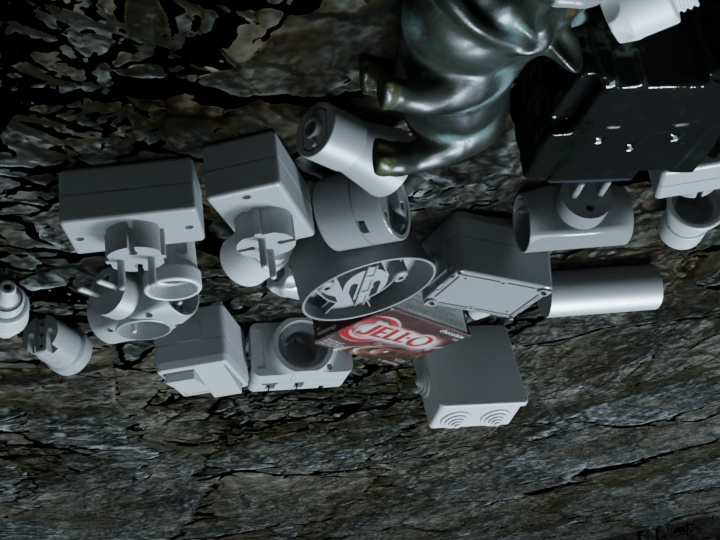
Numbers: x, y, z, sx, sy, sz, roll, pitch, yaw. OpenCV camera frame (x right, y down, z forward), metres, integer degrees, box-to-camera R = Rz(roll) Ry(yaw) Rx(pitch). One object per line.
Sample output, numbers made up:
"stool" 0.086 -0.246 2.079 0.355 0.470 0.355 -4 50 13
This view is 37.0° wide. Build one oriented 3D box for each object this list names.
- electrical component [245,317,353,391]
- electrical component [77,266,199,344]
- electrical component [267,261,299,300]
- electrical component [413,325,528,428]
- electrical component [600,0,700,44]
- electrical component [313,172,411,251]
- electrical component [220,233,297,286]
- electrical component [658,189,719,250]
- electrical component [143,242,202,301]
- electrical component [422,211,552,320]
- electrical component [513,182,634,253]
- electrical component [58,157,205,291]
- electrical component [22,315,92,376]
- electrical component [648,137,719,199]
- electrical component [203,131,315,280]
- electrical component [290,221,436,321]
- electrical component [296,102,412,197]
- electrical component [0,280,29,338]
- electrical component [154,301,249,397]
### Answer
"electrical component" -0.056 0.076 0.972 0.089 0.050 0.055 -2 157 -15
"electrical component" -0.176 0.021 0.809 0.077 0.044 0.079 -20 154 27
"electrical component" -0.043 0.007 0.831 0.035 0.035 0.061 -23 155 33
"electrical component" 0.102 0.102 1.028 0.100 0.099 0.048 0 144 -17
"electrical component" 0.149 -0.141 0.528 0.062 0.043 0.043 -19 155 22
"electrical component" 0.001 -0.041 0.705 0.047 0.055 0.055 -13 157 23
"electrical component" -0.066 -0.018 0.756 0.040 0.040 0.078 9 152 -35
"electrical component" 0.247 -0.040 0.807 0.044 0.044 0.065 -9 162 2
"electrical component" -0.132 -0.007 0.754 0.040 0.046 0.040 -7 158 -3
"electrical component" 0.089 -0.007 0.815 0.096 0.061 0.061 10 152 -21
"electrical component" 0.155 -0.044 0.763 0.077 0.043 0.079 -5 157 -8
"electrical component" -0.141 -0.023 0.672 0.083 0.075 0.047 -6 157 -3
"electrical component" -0.251 0.061 0.889 0.040 0.040 0.046 -15 150 16
"electrical component" 0.222 -0.072 0.711 0.066 0.047 0.076 -9 158 4
"electrical component" -0.061 -0.032 0.677 0.047 0.075 0.083 -12 157 9
"electrical component" 0.000 0.000 0.773 0.099 0.064 0.099 -17 146 -12
"electrical component" -0.005 -0.074 0.642 0.065 0.044 0.044 20 146 -40
"electrical component" -0.265 0.026 0.804 0.035 0.035 0.061 1 153 -20
"electrical component" -0.135 0.075 0.931 0.062 0.061 0.096 -10 158 5
